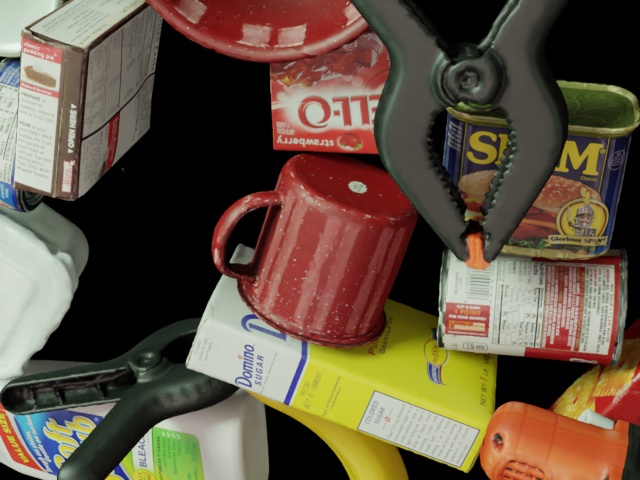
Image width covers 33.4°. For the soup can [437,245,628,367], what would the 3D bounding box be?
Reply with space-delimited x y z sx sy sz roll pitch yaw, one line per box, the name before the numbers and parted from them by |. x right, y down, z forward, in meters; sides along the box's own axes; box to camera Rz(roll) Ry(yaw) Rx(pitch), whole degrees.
soup can | 0.121 0.035 0.617 0.102 0.068 0.068 4 119 10

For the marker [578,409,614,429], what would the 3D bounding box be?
marker | 0.201 0.129 0.599 0.121 0.020 0.020 26 121 -1

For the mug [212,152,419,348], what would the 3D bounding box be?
mug | -0.004 0.001 0.607 0.117 0.093 0.082 7 118 -23

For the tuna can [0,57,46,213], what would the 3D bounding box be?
tuna can | -0.172 -0.060 0.614 0.033 0.086 0.086 17 121 -1

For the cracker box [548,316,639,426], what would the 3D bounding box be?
cracker box | 0.235 0.128 0.643 0.164 0.072 0.214 33 119 -7

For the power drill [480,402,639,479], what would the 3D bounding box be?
power drill | 0.167 0.183 0.603 0.184 0.057 0.188 19 128 11

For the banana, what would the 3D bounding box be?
banana | 0.015 0.137 0.698 0.037 0.069 0.197 2 129 47

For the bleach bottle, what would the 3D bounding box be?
bleach bottle | -0.165 0.132 0.735 0.251 0.068 0.102 4 118 12

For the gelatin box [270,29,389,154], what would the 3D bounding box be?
gelatin box | 0.018 -0.086 0.593 0.089 0.030 0.073 4 119 10

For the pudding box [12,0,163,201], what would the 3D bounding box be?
pudding box | -0.122 -0.084 0.575 0.039 0.113 0.090 15 120 5

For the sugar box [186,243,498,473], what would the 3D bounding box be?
sugar box | 0.017 0.067 0.642 0.176 0.093 0.048 22 120 -2

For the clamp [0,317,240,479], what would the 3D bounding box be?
clamp | -0.104 0.095 0.655 0.171 0.120 0.039 -22 127 -15

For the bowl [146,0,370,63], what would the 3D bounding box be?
bowl | -0.024 -0.174 0.537 0.162 0.055 0.162 5 119 9

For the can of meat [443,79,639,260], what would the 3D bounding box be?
can of meat | 0.115 -0.040 0.584 0.102 0.057 0.084 7 123 8

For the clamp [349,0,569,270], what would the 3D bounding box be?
clamp | 0.080 -0.087 0.511 0.165 0.036 0.210 -9 112 12
